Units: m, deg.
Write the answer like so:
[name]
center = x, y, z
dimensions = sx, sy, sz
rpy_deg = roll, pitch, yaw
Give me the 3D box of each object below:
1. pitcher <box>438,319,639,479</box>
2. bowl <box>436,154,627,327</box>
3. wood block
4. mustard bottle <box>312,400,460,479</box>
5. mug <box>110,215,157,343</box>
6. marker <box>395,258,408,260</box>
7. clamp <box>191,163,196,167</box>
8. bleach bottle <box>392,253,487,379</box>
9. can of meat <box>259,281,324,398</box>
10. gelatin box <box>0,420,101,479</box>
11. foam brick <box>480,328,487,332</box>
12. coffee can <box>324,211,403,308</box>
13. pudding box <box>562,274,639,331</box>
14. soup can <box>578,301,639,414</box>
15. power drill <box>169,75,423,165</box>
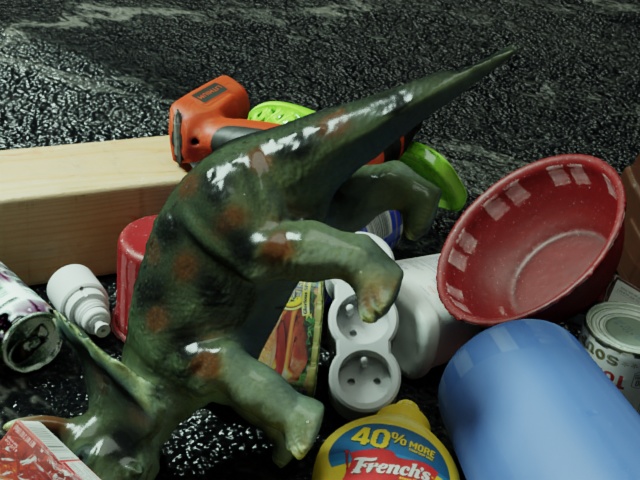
[pitcher]
center = 0.167, 0.157, 0.644
dimensions = 0.145, 0.149, 0.243
rpy_deg = -37, 33, 10
[bowl]
center = 0.169, 0.013, 0.807
dimensions = 0.162, 0.055, 0.162
rpy_deg = -32, 33, 23
[wood block]
center = -0.218, -0.024, 0.922
dimensions = 0.205, 0.091, 0.090
rpy_deg = -8, 34, -24
[mustard bottle]
center = 0.040, 0.165, 0.679
dimensions = 0.096, 0.058, 0.191
rpy_deg = 14, 30, 8
[mug]
center = -0.125, 0.026, 0.861
dimensions = 0.093, 0.081, 0.117
rpy_deg = -7, 32, -22
[marker]
center = 0.120, 0.022, 0.983
dimensions = 0.121, 0.020, 0.020
rpy_deg = -5, 32, -19
[clamp]
center = -0.097, -0.060, 1.061
dimensions = 0.172, 0.039, 0.120
rpy_deg = 30, 38, 35
[bleach bottle]
center = 0.156, 0.045, 0.909
dimensions = 0.250, 0.068, 0.103
rpy_deg = -10, 35, -31
[can of meat]
center = -0.043, 0.070, 0.791
dimensions = 0.084, 0.102, 0.057
rpy_deg = 7, -15, -6
[gelatin box]
center = -0.161, 0.159, 0.613
dimensions = 0.089, 0.073, 0.030
rpy_deg = 37, -1, 20
[foam brick]
center = 0.149, 0.109, 0.805
dimensions = 0.053, 0.051, 0.078
rpy_deg = 3, 30, -7
[coffee can]
center = -0.006, 0.001, 0.909
dimensions = 0.103, 0.103, 0.140
rpy_deg = 22, 33, 24
[pudding box]
center = 0.230, 0.056, 0.852
dimensions = 0.113, 0.039, 0.090
rpy_deg = 24, -8, -34
[soup can]
center = 0.214, 0.104, 0.775
dimensions = 0.068, 0.102, 0.068
rpy_deg = 5, 30, -3
[power drill]
center = -0.020, -0.095, 0.918
dimensions = 0.188, 0.057, 0.184
rpy_deg = 13, 29, 23
